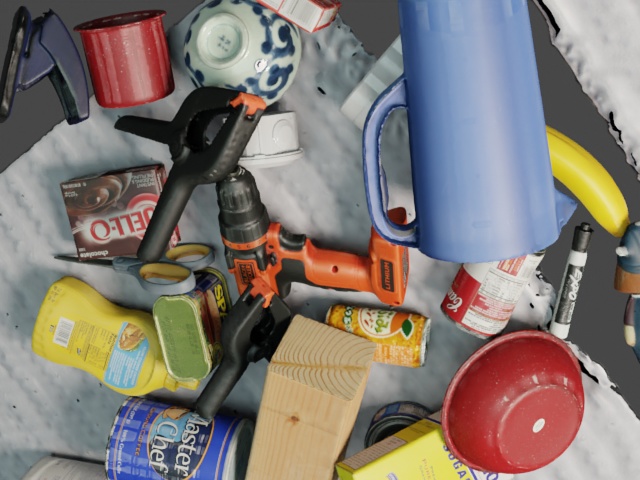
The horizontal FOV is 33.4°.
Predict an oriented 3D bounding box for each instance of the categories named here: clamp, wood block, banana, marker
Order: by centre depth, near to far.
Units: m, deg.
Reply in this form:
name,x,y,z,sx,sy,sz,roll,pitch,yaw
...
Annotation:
name,x,y,z,sx,sy,sz,roll,pitch,yaw
banana,0.219,-0.073,1.025,0.198,0.037,0.070,27,131,6
clamp,-0.128,-0.077,1.032,0.210,0.036,0.164,-23,70,42
marker,0.250,0.040,1.059,0.020,0.020,0.121,13,110,10
clamp,-0.077,0.114,1.095,0.039,0.120,0.171,37,144,33
wood block,-0.014,0.192,1.108,0.091,0.090,0.206,20,129,9

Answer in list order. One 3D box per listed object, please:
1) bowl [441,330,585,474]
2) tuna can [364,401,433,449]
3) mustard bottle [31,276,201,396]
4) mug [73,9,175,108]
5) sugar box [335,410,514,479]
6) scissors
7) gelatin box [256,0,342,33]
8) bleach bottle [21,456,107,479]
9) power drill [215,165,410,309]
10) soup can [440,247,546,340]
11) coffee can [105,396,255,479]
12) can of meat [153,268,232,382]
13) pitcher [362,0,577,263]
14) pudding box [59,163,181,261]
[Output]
name,x,y,z,sx,sy,sz,roll,pitch,yaw
bowl,0.203,0.172,1.052,0.162,0.055,0.162,-7,111,-19
tuna can,0.091,0.220,1.150,0.086,0.033,0.086,4,108,13
mustard bottle,-0.220,0.119,1.187,0.191,0.058,0.096,24,107,7
mug,-0.200,-0.182,1.077,0.117,0.093,0.081,11,119,44
sugar box,0.110,0.236,1.090,0.176,0.048,0.093,-23,104,-21
scissors,-0.196,0.020,1.162,0.202,0.096,0.016,16,127,42
gelatin box,-0.030,-0.234,1.016,0.089,0.073,0.030,32,111,4
bleach bottle,-0.220,0.308,1.222,0.251,0.102,0.068,5,114,14
power drill,-0.007,0.001,1.065,0.188,0.057,0.184,4,137,13
soup can,0.171,0.038,1.053,0.068,0.068,0.102,27,111,5
coffee can,-0.153,0.236,1.182,0.140,0.102,0.103,9,109,12
can of meat,-0.133,0.091,1.140,0.057,0.083,0.102,-7,104,18
pitcher,0.126,-0.107,0.943,0.145,0.149,0.243,9,116,44
pudding box,-0.213,-0.030,1.147,0.114,0.039,0.090,-6,105,16
